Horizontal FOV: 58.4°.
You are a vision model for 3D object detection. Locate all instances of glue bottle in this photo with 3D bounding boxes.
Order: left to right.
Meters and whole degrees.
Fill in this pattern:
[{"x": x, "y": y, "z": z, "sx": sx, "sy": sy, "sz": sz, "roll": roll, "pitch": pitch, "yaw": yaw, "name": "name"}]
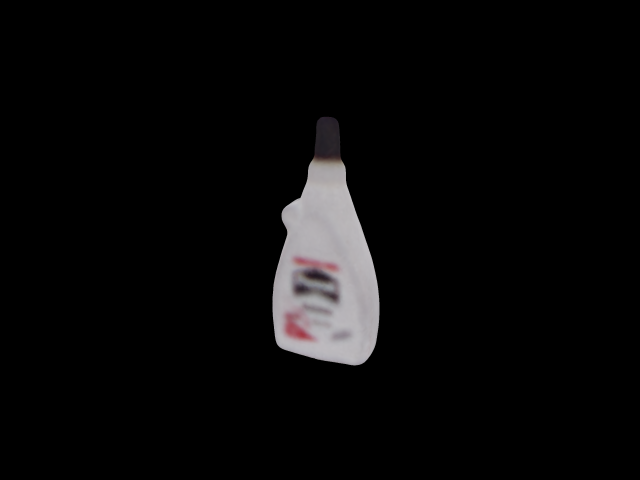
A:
[{"x": 0.004, "y": 0.001, "z": 0.400, "sx": 0.078, "sy": 0.173, "sz": 0.037, "roll": 7, "pitch": 22, "yaw": 18, "name": "glue bottle"}]
